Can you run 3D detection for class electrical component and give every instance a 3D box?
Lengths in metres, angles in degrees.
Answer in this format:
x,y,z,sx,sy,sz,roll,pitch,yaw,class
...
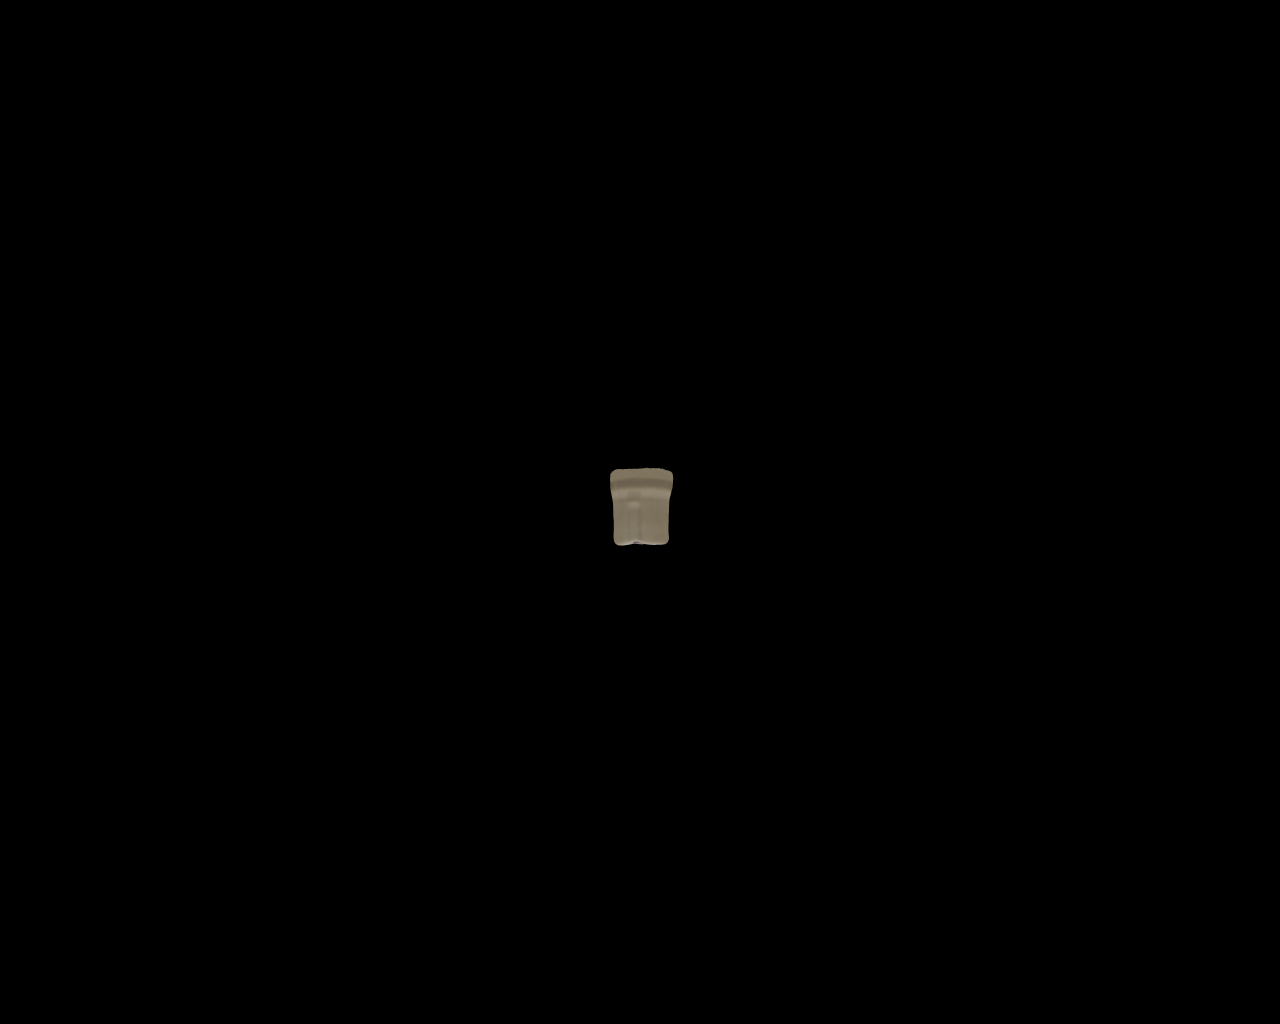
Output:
x,y,z,sx,sy,sz,roll,pitch,yaw,class
0.001,-0.003,0.650,0.040,0.046,0.040,0,-7,0,electrical component
